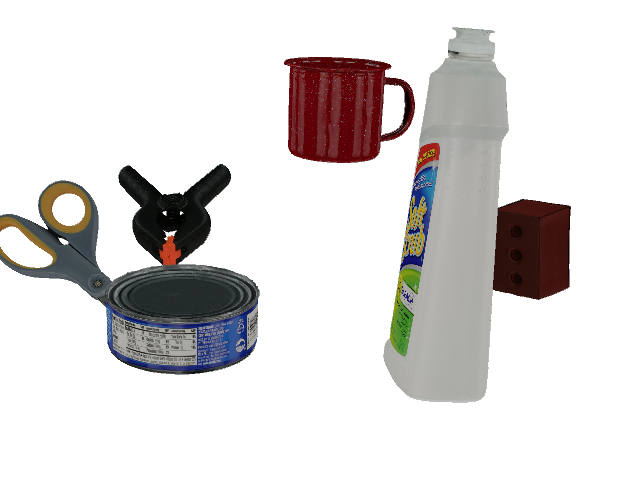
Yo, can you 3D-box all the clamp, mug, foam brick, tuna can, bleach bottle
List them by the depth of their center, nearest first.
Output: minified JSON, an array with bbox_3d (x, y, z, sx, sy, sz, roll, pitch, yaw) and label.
[{"bbox_3d":[-0.077,0.043,0.600,0.086,0.034,0.086,2,18,-1],"label":"tuna can"},{"bbox_3d":[0.091,-0.020,0.744,0.068,0.251,0.102,3,13,-7],"label":"bleach bottle"},{"bbox_3d":[0.025,-0.115,0.933,0.117,0.081,0.093,-1,16,-12],"label":"mug"},{"bbox_3d":[0.188,0.007,0.954,0.053,0.078,0.051,12,22,43],"label":"foam brick"},{"bbox_3d":[-0.144,-0.033,1.109,0.120,0.039,0.171,-11,38,-8],"label":"clamp"}]

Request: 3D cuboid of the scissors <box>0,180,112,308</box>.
[{"bbox_3d":[-0.168,0.017,0.837,0.202,0.096,0.016,24,-24,16],"label":"scissors"}]
